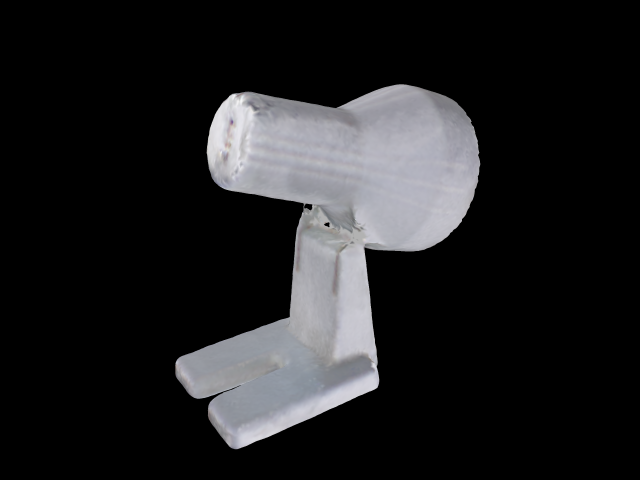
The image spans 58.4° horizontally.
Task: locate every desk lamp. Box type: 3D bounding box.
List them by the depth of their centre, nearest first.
[{"bbox_3d":[0.004,0.001,0.400,0.204,0.214,0.117,-16,27,-33],"label":"desk lamp"}]
